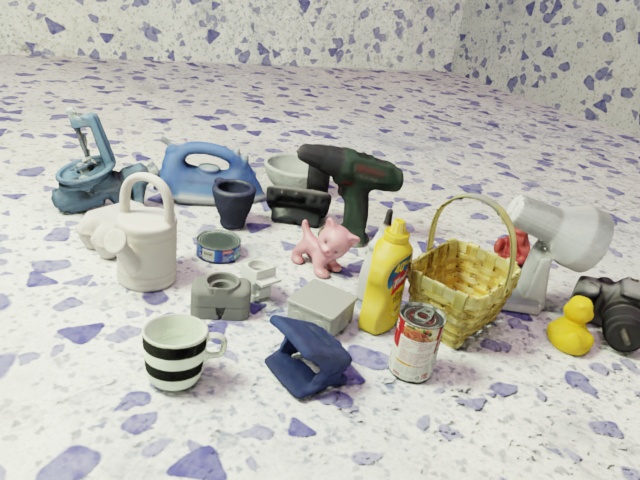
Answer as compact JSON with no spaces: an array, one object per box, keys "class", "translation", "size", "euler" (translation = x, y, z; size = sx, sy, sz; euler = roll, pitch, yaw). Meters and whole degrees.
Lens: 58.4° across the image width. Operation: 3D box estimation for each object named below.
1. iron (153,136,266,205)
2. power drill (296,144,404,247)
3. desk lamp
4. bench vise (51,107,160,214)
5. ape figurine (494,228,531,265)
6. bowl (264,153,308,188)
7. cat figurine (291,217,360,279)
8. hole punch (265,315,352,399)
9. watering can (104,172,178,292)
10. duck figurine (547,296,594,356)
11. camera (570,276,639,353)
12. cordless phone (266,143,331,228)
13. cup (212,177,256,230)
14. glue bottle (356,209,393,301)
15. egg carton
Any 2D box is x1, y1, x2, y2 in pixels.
[{"class":"iron","translation":[-0.248,-0.164,1.323],"size":[0.259,0.141,0.118],"euler":[2,27,-13]},{"class":"power drill","translation":[0.054,-0.093,1.194],"size":[0.230,0.208,0.075],"euler":[1,27,-14]},{"class":"desk lamp","translation":[0.402,0.025,1.051],"size":[0.203,0.213,0.118],"euler":[7,26,-2]},{"class":"bench vise","translation":[-0.446,-0.167,1.182],"size":[0.208,0.220,0.121],"euler":[-16,35,-40]},{"class":"ape figurine","translation":[0.420,0.008,1.229],"size":[0.076,0.092,0.077],"euler":[-12,32,-35]},{"class":"bowl","translation":[-0.061,-0.159,1.444],"size":[0.167,0.075,0.167],"euler":[7,26,-3]},{"class":"cat figurine","translation":[0.010,0.004,1.088],"size":[0.127,0.118,0.067],"euler":[27,32,34]},{"class":"hole punch","translation":[-0.015,0.152,0.811],"size":[0.101,0.091,0.108],"euler":[-12,33,-35]},{"class":"watering can","translation":[-0.290,-0.016,0.953],"size":[0.101,0.194,0.172],"euler":[4,26,-8]},{"class":"duck figurine","translation":[0.436,0.139,0.977],"size":[0.077,0.086,0.105],"euler":[17,28,18]},{"class":"camera","translation":[0.522,0.126,1.011],"size":[0.143,0.101,0.137],"euler":[17,28,18]},{"class":"cordless phone","translation":[-0.042,-0.132,1.269],"size":[0.147,0.185,0.094],"euler":[6,26,-3]},{"class":"cup","translation":[-0.192,-0.077,1.217],"size":[0.092,0.095,0.117],"euler":[-15,35,-39]},{"class":"glue bottle","translation":[0.108,0.025,1.011],"size":[0.037,0.173,0.078],"euler":[27,32,33]},{"class":"egg carton","translation":[-0.372,-0.021,1.081],"size":[0.107,0.069,0.151],"euler":[24,30,29]}]
